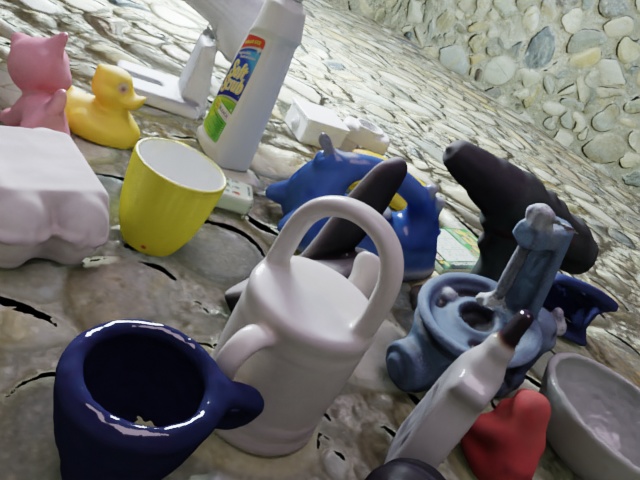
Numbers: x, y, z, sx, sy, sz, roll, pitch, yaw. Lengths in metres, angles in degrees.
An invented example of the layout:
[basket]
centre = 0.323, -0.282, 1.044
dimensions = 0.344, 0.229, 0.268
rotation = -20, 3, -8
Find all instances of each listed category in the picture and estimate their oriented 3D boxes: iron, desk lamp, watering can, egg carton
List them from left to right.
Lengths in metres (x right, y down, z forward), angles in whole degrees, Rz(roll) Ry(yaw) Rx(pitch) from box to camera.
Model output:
[egg carton]
centre = -0.246, -0.041, 0.486
dimensions = 0.108, 0.069, 0.150
rotation = -4, 41, -47
[desk lamp]
centre = -0.168, -0.289, 0.835
dimensions = 0.204, 0.213, 0.117
rotation = 13, 31, -29
[watering can]
centre = -0.007, 0.052, 0.418
dimensions = 0.101, 0.194, 0.173
rotation = 29, 27, 1
[iron]
centre = 0.071, -0.037, 0.708
dimensions = 0.259, 0.141, 0.118
rotation = 14, 30, -27

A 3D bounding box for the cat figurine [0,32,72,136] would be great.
[cat figurine]
centre = -0.288, -0.159, 0.598
dimensions = 0.067, 0.117, 0.127
rotation = 3, 37, -41

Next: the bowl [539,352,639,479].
[bowl]
centre = 0.285, 0.199, 0.580
dimensions = 0.168, 0.074, 0.167
rotation = 23, 27, -12

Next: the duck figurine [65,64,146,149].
[duck figurine]
centre = -0.256, -0.167, 0.677
dimensions = 0.105, 0.086, 0.077
rotation = 23, 27, -11

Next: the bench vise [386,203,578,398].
[bench vise]
centre = 0.182, 0.057, 0.566
dimensions = 0.121, 0.219, 0.208
rotation = 44, 30, 27

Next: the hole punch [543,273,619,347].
[hole punch]
centre = 0.359, 0.082, 0.839
dimensions = 0.109, 0.091, 0.101
rotation = 27, 27, -5

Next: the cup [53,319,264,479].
[cup]
centre = -0.100, 0.111, 0.335
dimensions = 0.118, 0.095, 0.091
rotation = 15, 30, -26

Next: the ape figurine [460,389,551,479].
[ape figurine]
centre = 0.169, 0.168, 0.501
dimensions = 0.078, 0.092, 0.076
rotation = 25, 27, -8

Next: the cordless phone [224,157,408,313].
[cordless phone]
centre = 0.005, 0.002, 0.527
dimensions = 0.094, 0.185, 0.148
rotation = 36, 27, 13

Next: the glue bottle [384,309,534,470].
[glue bottle]
centre = 0.108, 0.119, 0.437
dimensions = 0.037, 0.173, 0.078
rotation = 34, 27, 10

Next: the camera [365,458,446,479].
[camera]
centre = 0.051, 0.193, 0.332
dimensions = 0.143, 0.100, 0.137
rotation = 38, 28, 17

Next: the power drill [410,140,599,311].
[power drill]
centre = 0.197, 0.013, 0.669
dimensions = 0.230, 0.208, 0.075
rotation = 20, 28, -17
